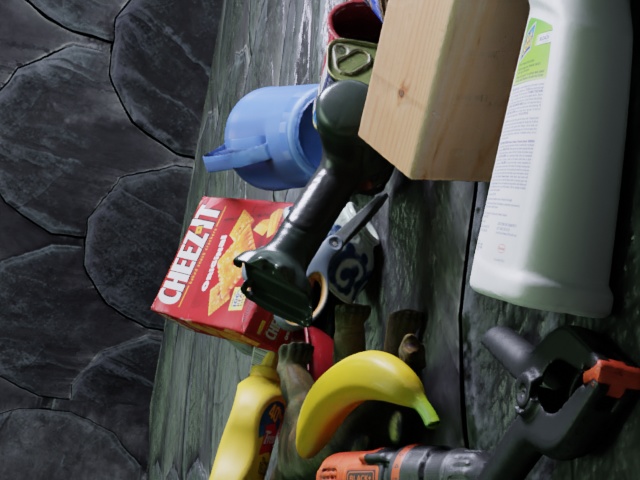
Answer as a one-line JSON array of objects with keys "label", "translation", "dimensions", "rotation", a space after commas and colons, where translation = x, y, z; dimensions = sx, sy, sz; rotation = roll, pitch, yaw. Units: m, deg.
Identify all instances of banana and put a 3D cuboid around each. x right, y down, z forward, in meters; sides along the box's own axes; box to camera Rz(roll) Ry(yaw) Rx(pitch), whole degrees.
[{"label": "banana", "translation": [0.025, 0.127, 0.839], "dimensions": [0.198, 0.037, 0.069], "rotation": [-31, 57, 57]}]

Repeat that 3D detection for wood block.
[{"label": "wood block", "translation": [0.105, -0.154, 0.768], "dimensions": [0.091, 0.090, 0.206], "rotation": [48, 131, 52]}]

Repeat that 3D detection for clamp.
[{"label": "clamp", "translation": [0.135, 0.107, 0.650], "dimensions": [0.172, 0.039, 0.120], "rotation": [147, 127, -74]}]

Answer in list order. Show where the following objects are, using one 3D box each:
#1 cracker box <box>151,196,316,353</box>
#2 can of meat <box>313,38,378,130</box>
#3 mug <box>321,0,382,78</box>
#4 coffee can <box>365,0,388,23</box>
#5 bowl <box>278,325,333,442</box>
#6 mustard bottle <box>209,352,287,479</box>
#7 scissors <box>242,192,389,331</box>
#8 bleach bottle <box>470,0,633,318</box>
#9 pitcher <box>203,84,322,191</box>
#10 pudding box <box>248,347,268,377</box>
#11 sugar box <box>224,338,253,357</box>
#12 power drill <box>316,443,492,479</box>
[{"label": "cracker box", "translation": [-0.094, 0.035, 1.263], "dimensions": [0.214, 0.072, 0.164], "rotation": [7, 69, 52]}, {"label": "can of meat", "translation": [0.047, -0.141, 1.033], "dimensions": [0.084, 0.102, 0.057], "rotation": [110, 165, -53]}, {"label": "mug", "translation": [0.040, -0.194, 1.099], "dimensions": [0.117, 0.093, 0.082], "rotation": [53, 148, 32]}, {"label": "coffee can", "translation": [0.085, -0.224, 0.903], "dimensions": [0.140, 0.102, 0.103], "rotation": [-109, 28, -63]}, {"label": "bowl", "translation": [-0.007, 0.168, 1.210], "dimensions": [0.162, 0.055, 0.162], "rotation": [-174, 90, -78]}, {"label": "mustard bottle", "translation": [-0.076, 0.215, 1.175], "dimensions": [0.096, 0.058, 0.191], "rotation": [66, -143, -63]}, {"label": "scissors", "translation": [-0.007, 0.001, 1.044], "dimensions": [0.201, 0.096, 0.016], "rotation": [-62, 5, -36]}, {"label": "bleach bottle", "translation": [0.150, -0.085, 0.640], "dimensions": [0.103, 0.068, 0.251], "rotation": [-161, 81, -77]}, {"label": "pitcher", "translation": [-0.031, -0.118, 1.252], "dimensions": [0.149, 0.145, 0.243], "rotation": [-63, 18, -5]}, {"label": "pudding box", "translation": [-0.050, 0.171, 1.331], "dimensions": [0.039, 0.089, 0.113], "rotation": [23, 110, 30]}, {"label": "sugar box", "translation": [-0.061, 0.059, 1.352], "dimensions": [0.093, 0.048, 0.176], "rotation": [55, -127, -67]}, {"label": "power drill", "translation": [0.068, 0.243, 0.774], "dimensions": [0.185, 0.057, 0.187], "rotation": [-17, 69, 52]}]
